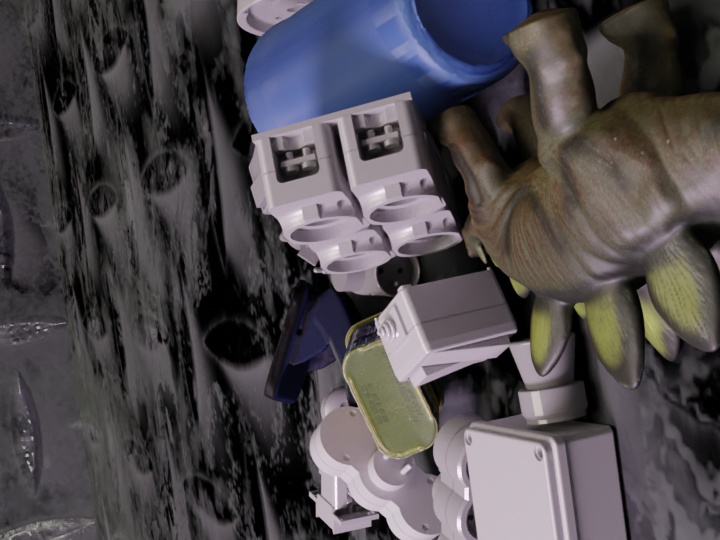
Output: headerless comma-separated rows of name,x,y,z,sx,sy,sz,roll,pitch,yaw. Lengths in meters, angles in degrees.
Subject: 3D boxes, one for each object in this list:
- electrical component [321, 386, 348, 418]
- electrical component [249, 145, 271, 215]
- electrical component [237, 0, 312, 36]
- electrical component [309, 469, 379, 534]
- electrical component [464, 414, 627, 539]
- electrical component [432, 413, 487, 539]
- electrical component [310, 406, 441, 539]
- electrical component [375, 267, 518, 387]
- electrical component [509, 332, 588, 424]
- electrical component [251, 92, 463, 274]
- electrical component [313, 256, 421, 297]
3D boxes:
electrical component,-0.018,0.137,1.060,0.062,0.048,0.048,163,98,-72
electrical component,-0.073,-0.106,1.082,0.096,0.061,0.061,124,133,-56
electrical component,-0.057,-0.252,0.949,0.108,0.108,0.060,158,108,-65
electrical component,-0.017,0.225,1.087,0.081,0.042,0.063,22,114,62
electrical component,0.126,0.158,0.732,0.109,0.056,0.108,175,87,-66
electrical component,0.081,0.177,0.842,0.074,0.052,0.138,-154,59,-61
electrical component,0.024,0.168,0.903,0.138,0.052,0.073,41,149,5
electrical component,0.059,0.045,0.796,0.061,0.096,0.061,69,153,20
electrical component,0.126,0.072,0.719,0.045,0.045,0.055,163,97,-66
electrical component,0.007,-0.051,0.758,0.186,0.105,0.060,43,-146,-72
electrical component,0.000,0.000,0.932,0.077,0.079,0.043,-173,83,-65
